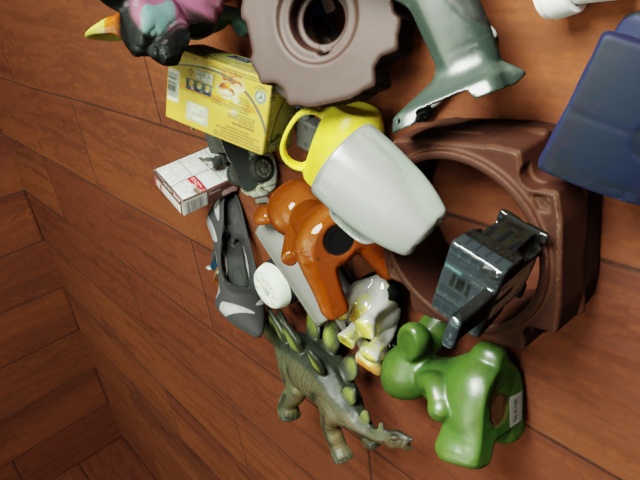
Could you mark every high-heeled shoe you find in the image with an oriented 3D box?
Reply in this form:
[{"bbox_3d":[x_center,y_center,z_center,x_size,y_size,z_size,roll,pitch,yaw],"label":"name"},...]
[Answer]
[{"bbox_3d":[-0.128,0.032,0.887,0.249,0.086,0.145,49,127,41],"label":"high-heeled shoe"}]

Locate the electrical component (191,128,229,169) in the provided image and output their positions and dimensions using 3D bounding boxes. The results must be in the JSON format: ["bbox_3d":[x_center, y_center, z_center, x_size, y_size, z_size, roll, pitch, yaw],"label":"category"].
[{"bbox_3d":[-0.169,-0.162,0.868,0.078,0.045,0.102,20,128,47],"label":"electrical component"}]

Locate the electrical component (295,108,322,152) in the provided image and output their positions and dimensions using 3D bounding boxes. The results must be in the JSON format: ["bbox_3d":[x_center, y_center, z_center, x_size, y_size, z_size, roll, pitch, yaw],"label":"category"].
[{"bbox_3d":[-0.007,-0.134,0.696,0.063,0.021,0.093,34,138,35],"label":"electrical component"}]

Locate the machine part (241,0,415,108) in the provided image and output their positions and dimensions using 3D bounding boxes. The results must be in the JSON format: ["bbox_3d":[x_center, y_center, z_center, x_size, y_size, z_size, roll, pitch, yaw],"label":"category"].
[{"bbox_3d":[0.005,-0.216,0.530,0.180,0.056,0.179,7,108,23],"label":"machine part"}]

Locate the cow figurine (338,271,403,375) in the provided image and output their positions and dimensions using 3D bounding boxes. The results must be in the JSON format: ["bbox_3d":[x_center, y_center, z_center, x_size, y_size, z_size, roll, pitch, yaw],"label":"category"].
[{"bbox_3d":[0.075,0.109,0.712,0.068,0.098,0.167,30,154,30],"label":"cow figurine"}]

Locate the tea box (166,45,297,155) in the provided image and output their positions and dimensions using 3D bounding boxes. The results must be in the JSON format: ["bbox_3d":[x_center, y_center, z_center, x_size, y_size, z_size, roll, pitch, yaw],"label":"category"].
[{"bbox_3d":[-0.115,-0.184,0.694,0.170,0.068,0.098,26,121,22],"label":"tea box"}]

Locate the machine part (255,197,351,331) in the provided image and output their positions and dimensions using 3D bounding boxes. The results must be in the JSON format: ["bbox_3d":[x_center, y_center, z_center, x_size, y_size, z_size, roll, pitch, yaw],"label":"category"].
[{"bbox_3d":[-0.019,0.036,0.782,0.243,0.079,0.079,55,145,10],"label":"machine part"}]

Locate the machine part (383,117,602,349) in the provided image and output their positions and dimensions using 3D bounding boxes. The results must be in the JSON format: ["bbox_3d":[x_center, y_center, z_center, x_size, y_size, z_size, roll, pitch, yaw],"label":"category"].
[{"bbox_3d":[0.152,-0.010,0.519,0.201,0.087,0.201,17,127,46],"label":"machine part"}]

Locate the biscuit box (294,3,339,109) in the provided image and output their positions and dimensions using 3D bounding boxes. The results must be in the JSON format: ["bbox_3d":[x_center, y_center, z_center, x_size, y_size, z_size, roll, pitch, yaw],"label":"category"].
[{"bbox_3d":[-0.034,-0.257,0.611,0.063,0.059,0.202,-18,99,56],"label":"biscuit box"}]

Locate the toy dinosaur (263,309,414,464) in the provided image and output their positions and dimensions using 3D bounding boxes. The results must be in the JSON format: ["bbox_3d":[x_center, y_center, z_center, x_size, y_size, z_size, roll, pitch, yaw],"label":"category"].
[{"bbox_3d":[-0.020,0.204,0.885,0.472,0.105,0.198,19,120,52],"label":"toy dinosaur"}]

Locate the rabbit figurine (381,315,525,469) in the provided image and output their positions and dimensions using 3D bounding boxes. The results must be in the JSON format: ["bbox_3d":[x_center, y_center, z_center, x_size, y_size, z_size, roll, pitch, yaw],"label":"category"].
[{"bbox_3d":[0.134,0.162,0.630,0.170,0.121,0.159,7,112,47],"label":"rabbit figurine"}]

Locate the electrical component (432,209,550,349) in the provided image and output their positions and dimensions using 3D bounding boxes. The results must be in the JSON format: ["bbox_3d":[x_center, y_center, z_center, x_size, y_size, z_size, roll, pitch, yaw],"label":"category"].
[{"bbox_3d":[0.119,0.034,0.412,0.048,0.119,0.074,37,141,32],"label":"electrical component"}]

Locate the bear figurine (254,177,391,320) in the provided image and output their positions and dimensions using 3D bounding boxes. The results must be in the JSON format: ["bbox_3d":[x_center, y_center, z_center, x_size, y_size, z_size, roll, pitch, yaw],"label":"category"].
[{"bbox_3d":[-0.003,-0.006,0.676,0.131,0.120,0.196,58,170,-21],"label":"bear figurine"}]

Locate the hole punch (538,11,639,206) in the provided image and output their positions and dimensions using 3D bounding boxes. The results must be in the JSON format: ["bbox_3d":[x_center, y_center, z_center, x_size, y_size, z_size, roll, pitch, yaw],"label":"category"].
[{"bbox_3d":[0.228,-0.083,0.370,0.116,0.092,0.142,37,135,26],"label":"hole punch"}]

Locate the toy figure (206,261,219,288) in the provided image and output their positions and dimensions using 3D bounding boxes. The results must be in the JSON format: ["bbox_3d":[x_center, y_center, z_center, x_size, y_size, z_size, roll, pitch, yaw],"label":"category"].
[{"bbox_3d":[-0.171,0.075,1.006,0.155,0.064,0.057,-124,17,-52],"label":"toy figure"}]

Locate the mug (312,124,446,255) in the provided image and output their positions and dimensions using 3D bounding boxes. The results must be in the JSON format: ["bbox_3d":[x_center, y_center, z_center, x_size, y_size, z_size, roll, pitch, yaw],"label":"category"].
[{"bbox_3d":[0.052,-0.031,0.489,0.107,0.081,0.109,42,137,12],"label":"mug"}]

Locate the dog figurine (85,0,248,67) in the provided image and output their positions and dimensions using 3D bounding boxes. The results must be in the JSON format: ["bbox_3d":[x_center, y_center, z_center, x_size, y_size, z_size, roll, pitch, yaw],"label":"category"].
[{"bbox_3d":[-0.179,-0.299,0.632,0.108,0.219,0.191,-32,87,52],"label":"dog figurine"}]

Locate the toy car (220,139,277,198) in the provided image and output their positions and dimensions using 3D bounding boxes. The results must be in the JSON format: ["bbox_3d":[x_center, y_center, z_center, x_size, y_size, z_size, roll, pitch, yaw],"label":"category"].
[{"bbox_3d":[-0.119,-0.158,0.798,0.074,0.056,0.201,-6,109,47],"label":"toy car"}]

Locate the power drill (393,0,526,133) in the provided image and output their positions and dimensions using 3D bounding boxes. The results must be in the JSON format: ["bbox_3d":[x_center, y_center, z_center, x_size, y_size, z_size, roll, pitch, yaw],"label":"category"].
[{"bbox_3d":[0.064,-0.198,0.441,0.232,0.086,0.207,-16,94,25],"label":"power drill"}]
